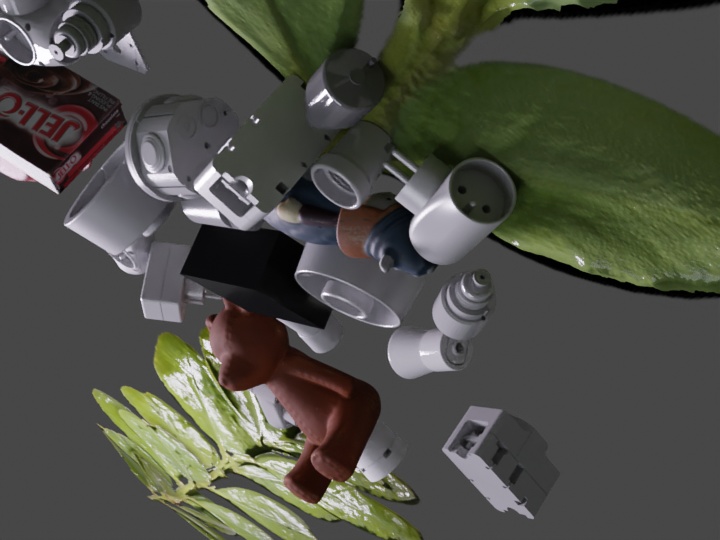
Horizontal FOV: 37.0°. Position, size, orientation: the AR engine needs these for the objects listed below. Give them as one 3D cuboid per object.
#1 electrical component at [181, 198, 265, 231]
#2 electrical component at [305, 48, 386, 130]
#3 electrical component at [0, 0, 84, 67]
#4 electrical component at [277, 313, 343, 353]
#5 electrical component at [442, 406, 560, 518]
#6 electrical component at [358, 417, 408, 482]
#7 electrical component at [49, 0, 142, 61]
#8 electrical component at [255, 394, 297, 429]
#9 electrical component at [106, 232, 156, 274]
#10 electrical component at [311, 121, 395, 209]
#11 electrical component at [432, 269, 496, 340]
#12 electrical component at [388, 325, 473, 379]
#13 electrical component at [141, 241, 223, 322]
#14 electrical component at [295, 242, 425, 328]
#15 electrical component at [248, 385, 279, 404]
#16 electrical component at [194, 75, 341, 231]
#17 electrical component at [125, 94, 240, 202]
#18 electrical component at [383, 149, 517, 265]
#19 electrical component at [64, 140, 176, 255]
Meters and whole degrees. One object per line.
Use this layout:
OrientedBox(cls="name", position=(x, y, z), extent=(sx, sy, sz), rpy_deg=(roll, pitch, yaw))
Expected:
OrientedBox(cls="electrical component", position=(-0.104, -0.055, 0.868), extent=(0.081, 0.043, 0.043), rpy_deg=(10, 144, 46))
OrientedBox(cls="electrical component", position=(-0.014, -0.106, 0.660), extent=(0.040, 0.040, 0.078), rpy_deg=(41, 156, -8))
OrientedBox(cls="electrical component", position=(-0.254, -0.200, 0.819), extent=(0.077, 0.044, 0.079), rpy_deg=(20, 141, 26))
OrientedBox(cls="electrical component", position=(-0.045, 0.045, 0.971), extent=(0.044, 0.044, 0.065), rpy_deg=(10, 149, 46))
OrientedBox(cls="electrical component", position=(0.124, 0.162, 0.927), extent=(0.089, 0.055, 0.050), rpy_deg=(49, 154, -24))
OrientedBox(cls="electrical component", position=(0.014, 0.185, 1.123), extent=(0.047, 0.055, 0.055), rpy_deg=(46, 155, -11))
OrientedBox(cls="electrical component", position=(-0.185, -0.169, 0.742), extent=(0.040, 0.078, 0.040), rpy_deg=(20, 138, 19))
OrientedBox(cls="electrical component", position=(-0.078, 0.148, 1.196), extent=(0.079, 0.043, 0.077), rpy_deg=(26, 153, 25))
OrientedBox(cls="electrical component", position=(-0.244, -0.040, 1.086), extent=(0.079, 0.044, 0.077), rpy_deg=(33, 156, 10))
OrientedBox(cls="electrical component", position=(-0.003, -0.069, 0.702), extent=(0.040, 0.046, 0.040), rpy_deg=(30, 155, 16))
OrientedBox(cls="electrical component", position=(0.077, 0.020, 0.759), extent=(0.040, 0.040, 0.078), rpy_deg=(35, 156, 7))
OrientedBox(cls="electrical component", position=(0.059, 0.064, 0.863), extent=(0.044, 0.044, 0.065), rpy_deg=(48, 149, -21))
OrientedBox(cls="electrical component", position=(-0.173, 0.014, 1.072), extent=(0.077, 0.065, 0.047), rpy_deg=(7, 154, -2))
OrientedBox(cls="electrical component", position=(0.000, 0.000, 0.829), extent=(0.099, 0.064, 0.099), rpy_deg=(23, 164, 7))
OrientedBox(cls="electrical component", position=(-0.096, 0.110, 1.141), extent=(0.047, 0.055, 0.055), rpy_deg=(29, 155, 11))
OrientedBox(cls="electrical component", position=(-0.062, -0.076, 0.717), extent=(0.050, 0.089, 0.056), rpy_deg=(42, 156, -10))
OrientedBox(cls="electrical component", position=(-0.129, -0.091, 0.796), extent=(0.051, 0.080, 0.080), rpy_deg=(3, 139, 44))
OrientedBox(cls="electrical component", position=(0.049, -0.047, 0.672), extent=(0.079, 0.044, 0.077), rpy_deg=(38, 156, -1))
OrientedBox(cls="electrical component", position=(-0.190, -0.062, 0.904), extent=(0.060, 0.108, 0.108), rpy_deg=(40, 157, -20))
